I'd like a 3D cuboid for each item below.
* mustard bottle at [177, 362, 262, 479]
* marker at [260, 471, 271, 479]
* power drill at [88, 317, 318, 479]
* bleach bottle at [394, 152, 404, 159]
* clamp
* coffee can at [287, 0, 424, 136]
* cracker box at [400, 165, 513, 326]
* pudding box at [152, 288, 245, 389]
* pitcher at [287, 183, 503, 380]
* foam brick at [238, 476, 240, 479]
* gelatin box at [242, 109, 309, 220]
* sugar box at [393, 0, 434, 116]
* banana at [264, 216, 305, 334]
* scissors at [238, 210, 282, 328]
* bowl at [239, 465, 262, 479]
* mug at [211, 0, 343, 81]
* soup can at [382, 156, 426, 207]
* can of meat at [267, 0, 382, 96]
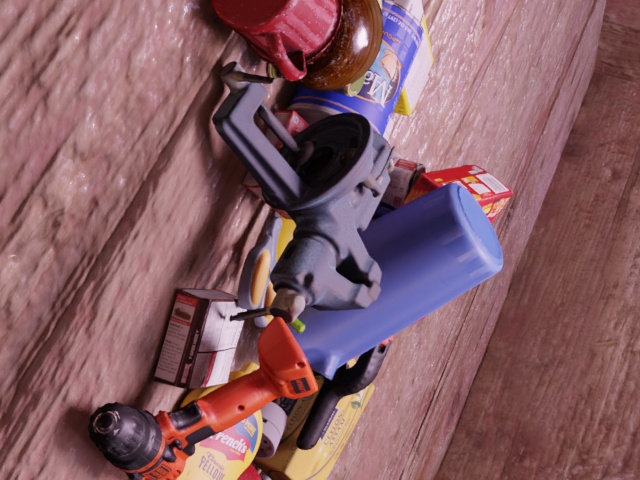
[{"bbox_3d":[-0.108,0.202,1.067,0.096,0.058,0.191,48,51,-25],"label":"mustard bottle"},{"bbox_3d":[-0.055,0.285,1.381,0.121,0.020,0.020,-52,156,-23],"label":"marker"},{"bbox_3d":[-0.099,0.140,0.921,0.187,0.057,0.184,-29,160,-5],"label":"power drill"},{"bbox_3d":[0.043,0.011,1.365,0.102,0.068,0.250,48,64,-43],"label":"bleach bottle"},{"bbox_3d":[0.017,0.166,1.248,0.039,0.172,0.120,17,46,-48],"label":"clamp"},{"bbox_3d":[0.036,-0.168,1.101,0.102,0.103,0.140,62,48,-67],"label":"coffee can"},{"bbox_3d":[0.124,0.013,1.296,0.163,0.072,0.214,-15,142,-58],"label":"cracker box"},{"bbox_3d":[-0.111,0.094,1.018,0.113,0.039,0.090,14,91,-76],"label":"pudding box"},{"bbox_3d":[0.068,0.031,1.162,0.243,0.149,0.144,-30,-177,20],"label":"pitcher"},{"bbox_3d":[-0.105,0.222,1.141,0.051,0.053,0.078,83,28,-53],"label":"foam brick"},{"bbox_3d":[-0.030,-0.075,1.066,0.073,0.030,0.089,40,67,-44],"label":"gelatin box"},{"bbox_3d":[0.098,-0.237,1.327,0.093,0.048,0.176,-67,159,-17],"label":"sugar box"},{"bbox_3d":[-0.026,0.001,1.138,0.037,0.069,0.198,85,18,-74],"label":"banana"},{"bbox_3d":[-0.047,0.006,1.100,0.201,0.016,0.096,-70,157,-45],"label":"scissors"},{"bbox_3d":[-0.105,0.325,1.240,0.162,0.055,0.162,18,90,-73],"label":"bowl"},{"bbox_3d":[-0.036,-0.186,0.865,0.081,0.093,0.117,20,58,-68],"label":"mug"},{"bbox_3d":[0.071,-0.074,1.306,0.068,0.102,0.068,17,90,-72],"label":"soup can"},{"bbox_3d":[0.005,-0.193,1.011,0.057,0.084,0.102,-31,136,-64],"label":"can of meat"}]
